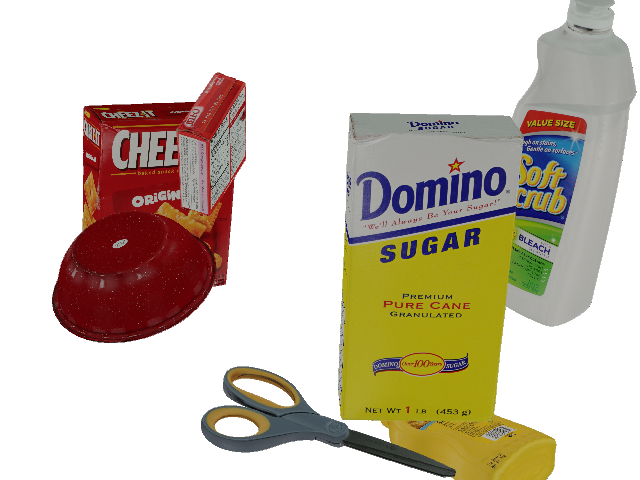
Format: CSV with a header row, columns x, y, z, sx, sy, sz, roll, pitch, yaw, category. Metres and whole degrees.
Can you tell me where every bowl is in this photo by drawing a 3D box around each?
x,y,z,sx,sy,sz,roll,pitch,yaw,category
-0.183,0.021,1.010,0.162,0.055,0.162,-7,41,6,bowl

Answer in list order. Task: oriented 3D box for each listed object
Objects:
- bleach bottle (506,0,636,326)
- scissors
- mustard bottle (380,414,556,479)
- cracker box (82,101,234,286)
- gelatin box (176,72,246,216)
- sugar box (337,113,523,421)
x,y,z,sx,sy,sz,roll,pitch,yaw,category
0.174,-0.062,0.793,0.067,0.251,0.103,-24,42,-34,bleach bottle
-0.007,0.154,0.812,0.202,0.016,0.096,26,40,31,scissors
0.124,0.187,1.031,0.096,0.058,0.192,-17,25,-39,mustard bottle
-0.184,-0.045,1.215,0.163,0.214,0.072,-6,25,-29,cracker box
-0.086,-0.076,0.847,0.030,0.073,0.089,17,-40,11,gelatin box
0.059,0.018,0.606,0.093,0.176,0.048,0,25,-2,sugar box
